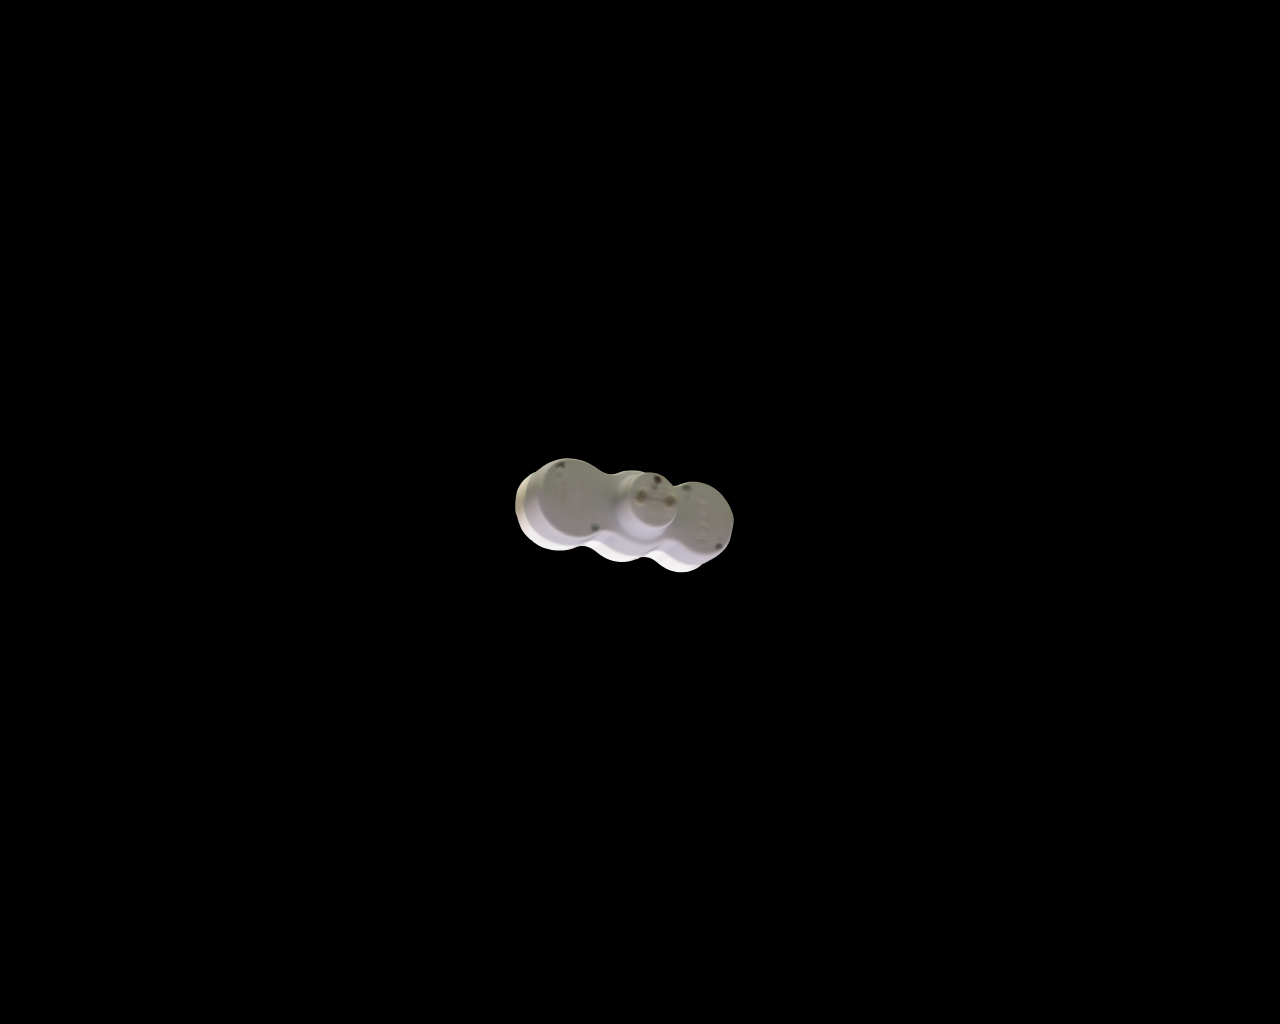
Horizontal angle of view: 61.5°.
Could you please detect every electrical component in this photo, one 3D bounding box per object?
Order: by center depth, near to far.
[{"bbox_3d":[0.001,-0.003,0.650,0.138,0.052,0.073,11,-23,-27],"label":"electrical component"}]
